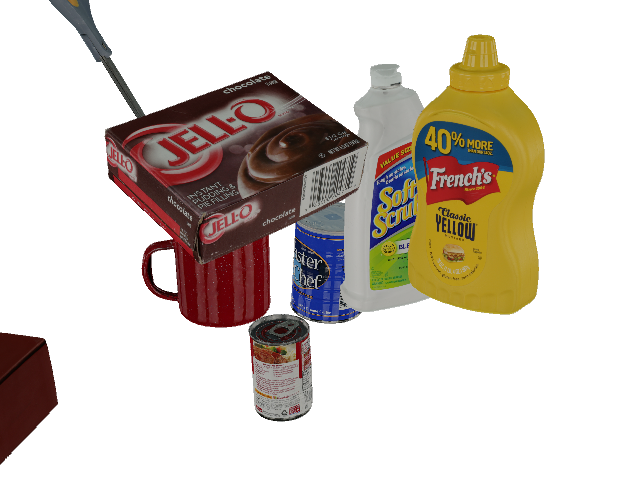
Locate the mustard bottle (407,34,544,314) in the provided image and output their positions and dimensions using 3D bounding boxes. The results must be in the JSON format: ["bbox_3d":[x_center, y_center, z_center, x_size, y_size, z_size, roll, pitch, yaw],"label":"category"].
[{"bbox_3d":[0.110,-0.048,0.753,0.096,0.192,0.058,17,28,38],"label":"mustard bottle"}]

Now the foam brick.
[{"bbox_3d":[-0.213,0.100,0.679,0.053,0.051,0.078,6,29,22],"label":"foam brick"}]

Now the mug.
[{"bbox_3d":[-0.097,0.025,0.933,0.117,0.081,0.093,-4,21,-8],"label":"mug"}]

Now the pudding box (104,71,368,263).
[{"bbox_3d":[-0.045,-0.043,0.576,0.113,0.039,0.090,-24,49,-33],"label":"pudding box"}]

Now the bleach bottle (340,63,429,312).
[{"bbox_3d":[0.066,-0.056,1.111,0.102,0.251,0.068,-11,22,-15],"label":"bleach bottle"}]

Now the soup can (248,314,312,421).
[{"bbox_3d":[-0.044,0.143,1.203,0.068,0.102,0.068,-2,24,1],"label":"soup can"}]

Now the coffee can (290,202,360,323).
[{"bbox_3d":[0.013,0.029,1.478,0.103,0.140,0.103,3,24,-2],"label":"coffee can"}]

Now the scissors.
[{"bbox_3d":[-0.197,-0.181,0.938,0.016,0.201,0.096,-28,28,11],"label":"scissors"}]
